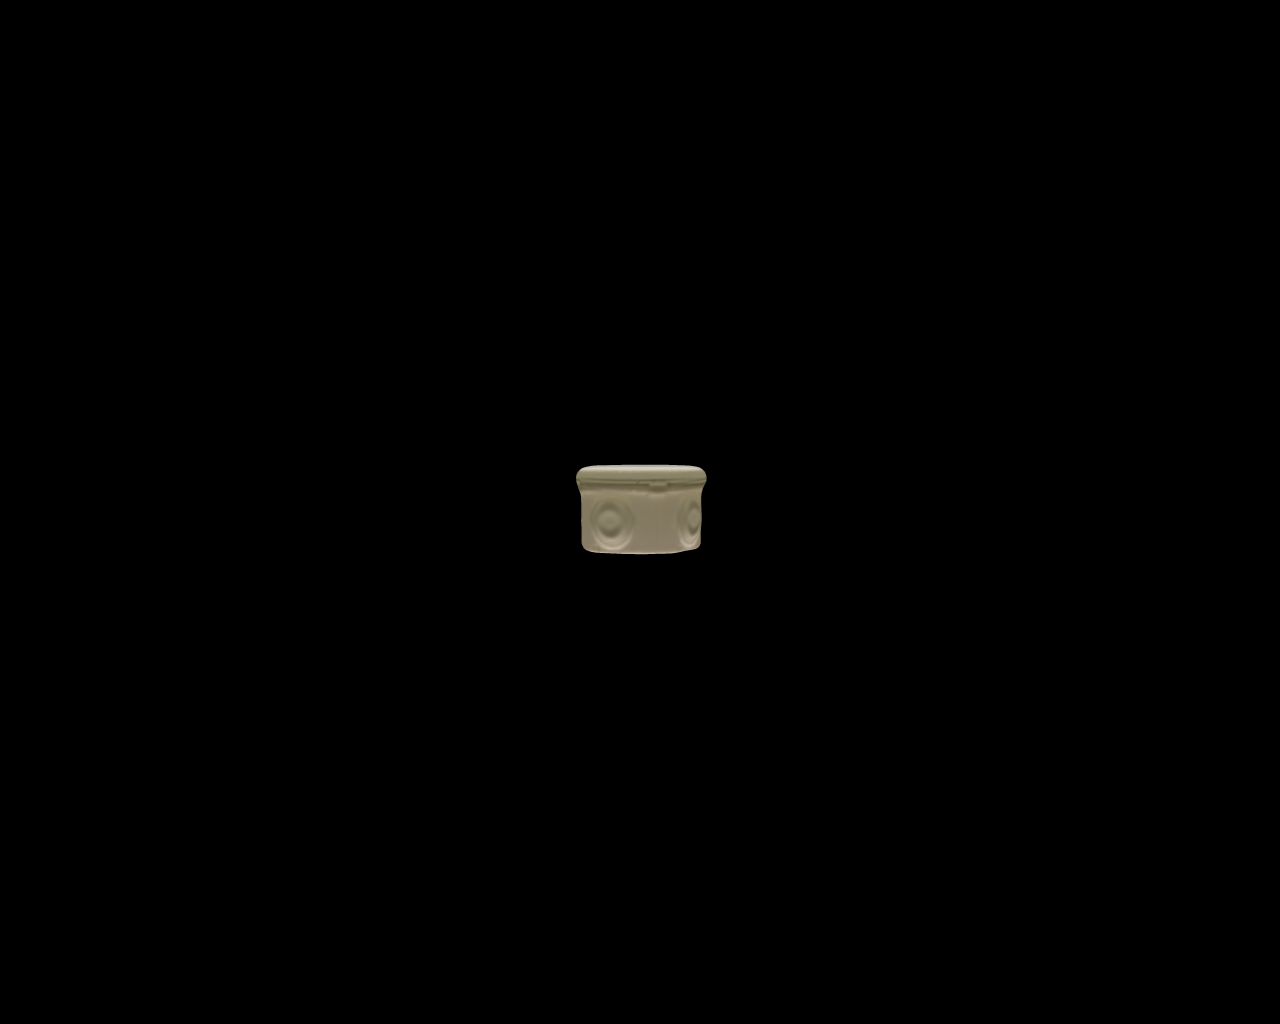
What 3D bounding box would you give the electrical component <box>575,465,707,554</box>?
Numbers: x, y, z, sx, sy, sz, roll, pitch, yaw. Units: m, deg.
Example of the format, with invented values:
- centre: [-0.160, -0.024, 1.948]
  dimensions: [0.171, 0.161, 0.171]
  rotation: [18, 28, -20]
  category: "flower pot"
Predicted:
- centre: [0.001, -0.003, 0.650]
  dimensions: [0.080, 0.051, 0.080]
  rotation: [0, 3, 0]
  category: "electrical component"
